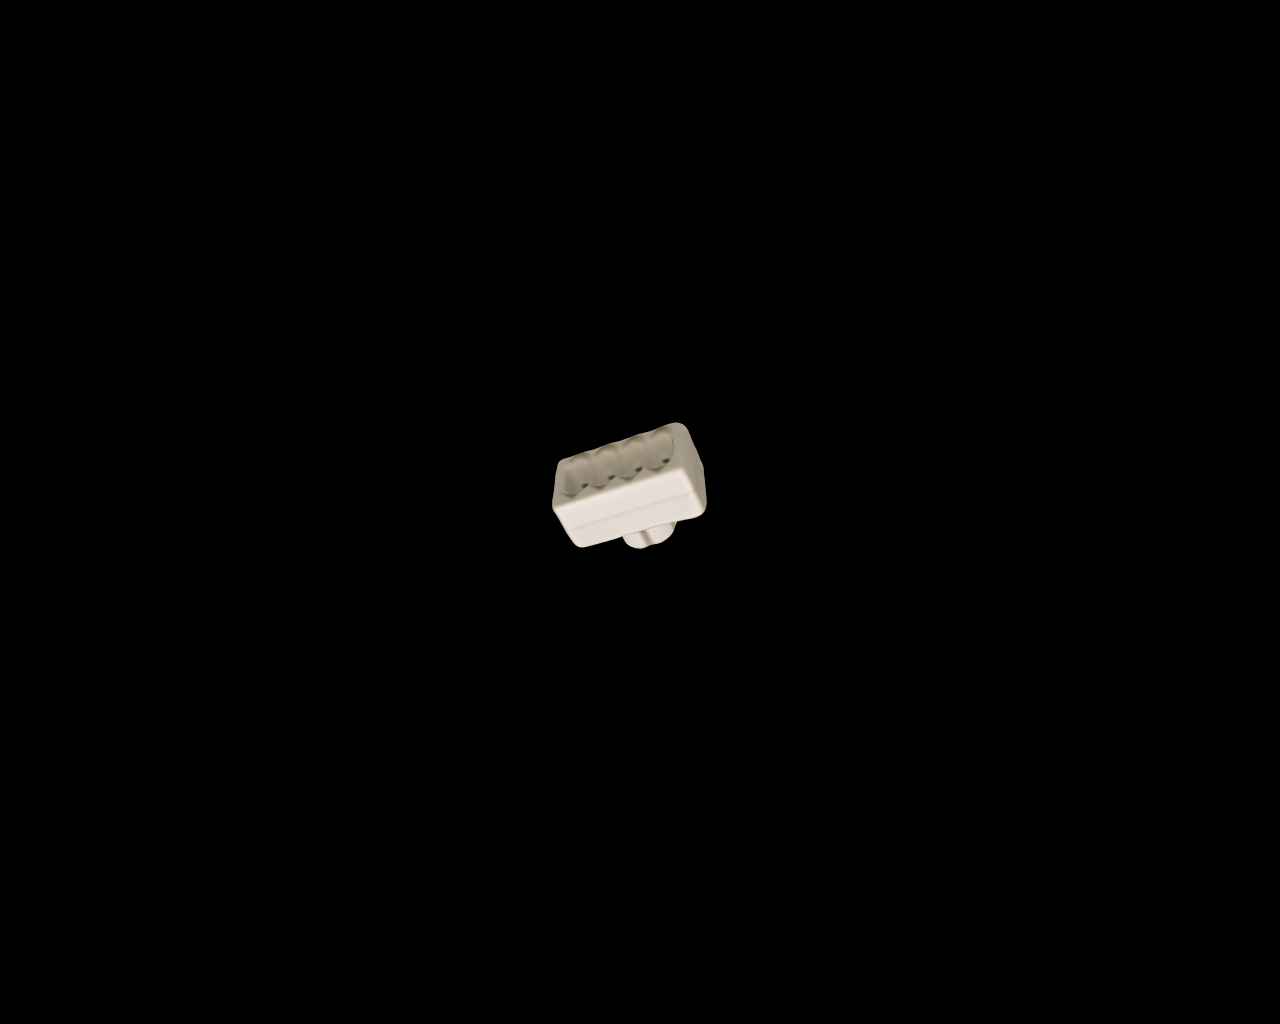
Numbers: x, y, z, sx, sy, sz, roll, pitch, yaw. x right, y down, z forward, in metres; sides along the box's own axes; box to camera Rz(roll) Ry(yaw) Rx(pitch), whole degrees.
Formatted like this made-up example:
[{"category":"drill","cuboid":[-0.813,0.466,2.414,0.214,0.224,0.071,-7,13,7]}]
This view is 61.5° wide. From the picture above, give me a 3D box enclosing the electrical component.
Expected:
[{"category":"electrical component","cuboid":[0.001,-0.003,0.650,0.083,0.075,0.047,-17,39,14]}]
